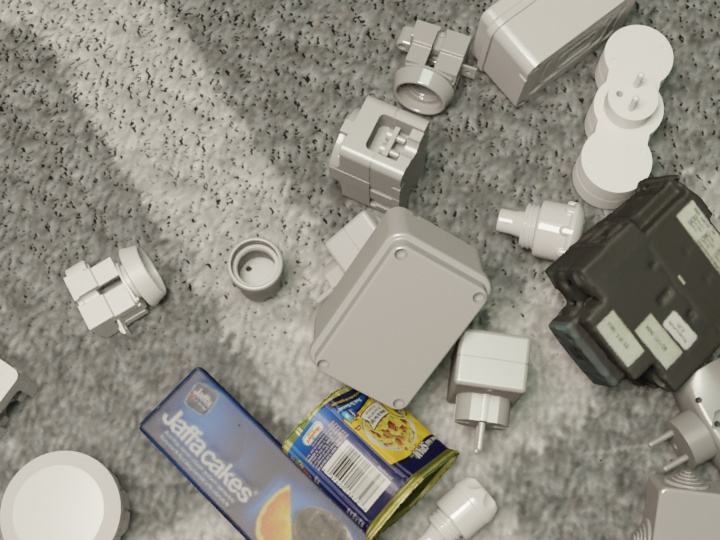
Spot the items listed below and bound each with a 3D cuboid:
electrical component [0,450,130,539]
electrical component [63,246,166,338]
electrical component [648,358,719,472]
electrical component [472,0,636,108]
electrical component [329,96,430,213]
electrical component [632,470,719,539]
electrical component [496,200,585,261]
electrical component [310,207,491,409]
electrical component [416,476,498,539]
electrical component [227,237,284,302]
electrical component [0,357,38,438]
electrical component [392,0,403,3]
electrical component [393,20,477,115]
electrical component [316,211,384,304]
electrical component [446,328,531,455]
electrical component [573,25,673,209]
[{"bbox_3d":[-0.198,0.165,0.732,0.080,0.051,0.080,0,74,1],"label":"electrical component"},{"bbox_3d":[-0.175,0.014,0.779,0.055,0.048,0.066,-31,76,0],"label":"electrical component"},{"bbox_3d":[0.239,0.112,0.747,0.079,0.043,0.077,-27,75,-7],"label":"electrical component"},{"bbox_3d":[0.146,-0.187,0.817,0.113,0.078,0.057,-37,79,-9],"label":"electrical component"},{"bbox_3d":[0.013,-0.082,0.781,0.056,0.089,0.050,24,76,7],"label":"electrical component"},{"bbox_3d":[0.232,0.185,0.710,0.100,0.048,0.099,7,94,3],"label":"electrical component"},{"bbox_3d":[0.132,-0.031,0.790,0.062,0.048,0.048,13,74,12],"label":"electrical component"},{"bbox_3d":[0.025,0.027,0.710,0.078,0.057,0.113,29,113,-14],"label":"electrical component"},{"bbox_3d":[0.063,0.171,0.736,0.061,0.035,0.035,-39,77,-7],"label":"electrical component"},{"bbox_3d":[-0.074,0.001,0.780,0.040,0.046,0.040,0,74,1],"label":"electrical component"},{"bbox_3d":[-0.283,0.073,0.757,0.089,0.055,0.050,32,77,9],"label":"electrical component"},{"bbox_3d":[0.053,-0.257,0.846,0.096,0.061,0.061,-9,74,-2],"label":"electrical component"},{"bbox_3d":[0.054,-0.153,0.825,0.066,0.048,0.055,19,68,6],"label":"electrical component"},{"bbox_3d":[0.000,0.000,0.774,0.077,0.066,0.047,-40,76,18],"label":"electrical component"},{"bbox_3d":[0.085,0.087,0.735,0.047,0.083,0.075,8,74,3],"label":"electrical component"},{"bbox_3d":[0.199,-0.120,0.798,0.052,0.073,0.138,14,75,5],"label":"electrical component"}]
